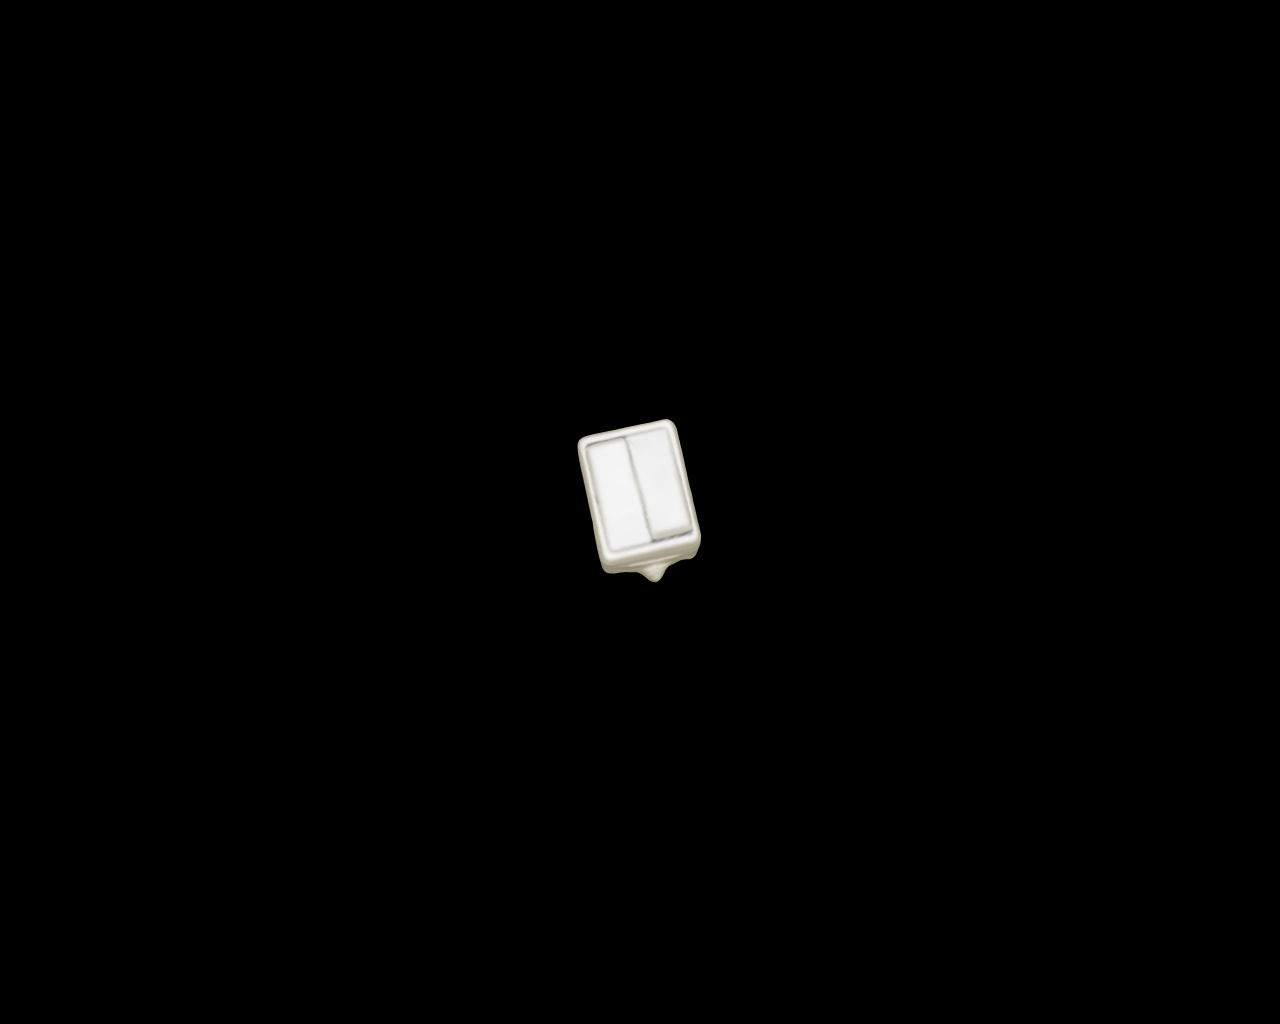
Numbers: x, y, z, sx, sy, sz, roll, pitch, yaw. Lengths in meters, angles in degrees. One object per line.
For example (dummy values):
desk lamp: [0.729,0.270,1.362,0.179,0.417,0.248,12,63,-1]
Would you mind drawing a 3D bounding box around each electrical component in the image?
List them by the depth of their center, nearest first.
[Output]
electrical component: [0.001,-0.003,0.650,0.062,0.096,0.061,-11,-11,-2]
